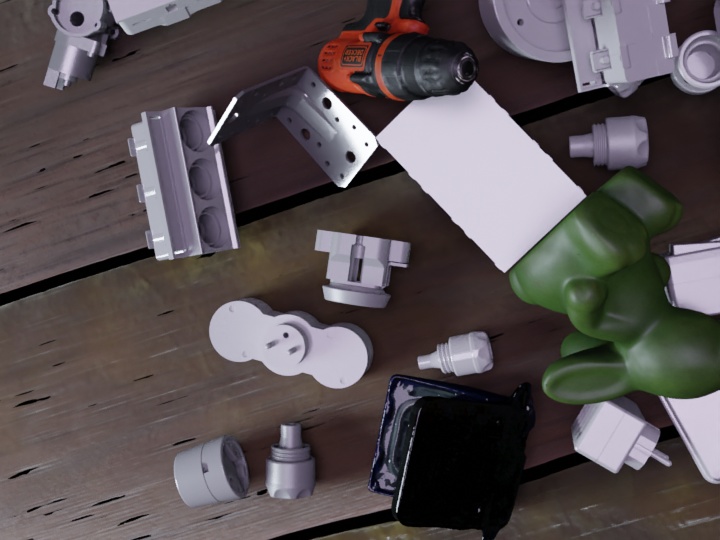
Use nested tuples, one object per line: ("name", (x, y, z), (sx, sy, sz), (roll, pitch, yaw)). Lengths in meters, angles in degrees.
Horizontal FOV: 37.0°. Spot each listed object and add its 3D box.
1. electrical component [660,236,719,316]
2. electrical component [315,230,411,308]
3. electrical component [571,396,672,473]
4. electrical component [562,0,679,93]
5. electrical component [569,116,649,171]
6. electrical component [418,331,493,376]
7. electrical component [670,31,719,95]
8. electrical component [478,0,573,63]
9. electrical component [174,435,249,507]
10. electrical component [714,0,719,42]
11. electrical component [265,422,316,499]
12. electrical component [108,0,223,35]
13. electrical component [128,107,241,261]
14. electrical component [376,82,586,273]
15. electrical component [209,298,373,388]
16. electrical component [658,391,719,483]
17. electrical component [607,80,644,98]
("electrical component", (0.289, 0.002, 0.854), (0.096, 0.062, 0.061), (-11, 91, 9))
("electrical component", (0.000, 0.000, 0.901), (0.078, 0.058, 0.057), (8, 91, 8))
("electrical component", (0.215, 0.134, 0.861), (0.076, 0.083, 0.047), (30, 97, 6))
("electrical component", (0.196, -0.202, 0.807), (0.079, 0.063, 0.121), (-14, 101, -10))
("electrical component", (0.201, -0.102, 0.871), (0.062, 0.043, 0.043), (-3, 93, 10))
("electrical component", (0.079, 0.073, 0.904), (0.061, 0.035, 0.035), (-12, 91, 12))
("electrical component", (0.271, -0.163, 0.851), (0.045, 0.055, 0.045), (0, 93, 8))
("electrical component", (0.147, -0.219, 0.860), (0.108, 0.060, 0.108), (-2, 98, -13))
("electrical component", (-0.129, 0.176, 0.932), (0.047, 0.055, 0.055), (-18, 90, 13))
("electrical component", (0.335, -0.147, 0.812), (0.105, 0.060, 0.186), (-11, 92, -33))
("electrical component", (-0.060, 0.163, 0.925), (0.043, 0.043, 0.062), (1, 91, 9))
("electrical component", (-0.127, -0.278, 0.888), (0.186, 0.060, 0.105), (-21, 90, -2))
("electrical component", (-0.151, -0.072, 0.913), (0.063, 0.079, 0.121), (-10, 92, 39))
("electrical component", (0.099, -0.083, 0.878), (0.089, 0.062, 0.150), (-44, 86, 8))
("electrical component", (-0.061, 0.063, 0.904), (0.138, 0.074, 0.052), (14, 95, 8))
("electrical component", (0.286, 0.104, 0.862), (0.078, 0.057, 0.113), (-29, 88, 9))
("electrical component", (0.223, -0.171, 0.869), (0.035, 0.035, 0.061), (43, 96, 4))
